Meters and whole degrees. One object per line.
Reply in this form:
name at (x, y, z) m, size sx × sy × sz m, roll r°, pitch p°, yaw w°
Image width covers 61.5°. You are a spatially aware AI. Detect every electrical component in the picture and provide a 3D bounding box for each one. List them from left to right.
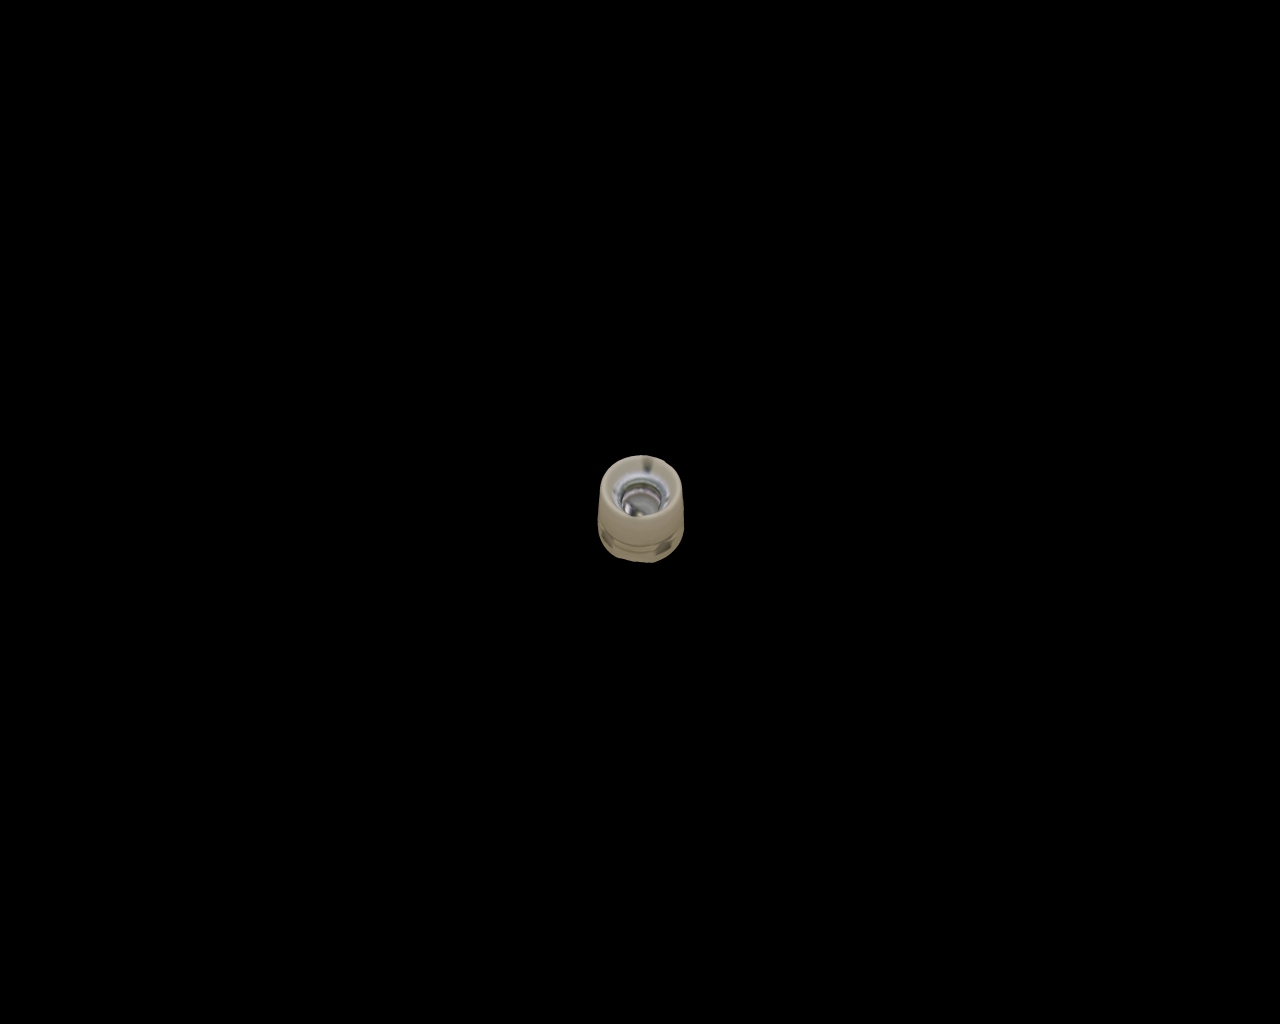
electrical component at (0.001, -0.003, 0.650) m, size 0.055 × 0.055 × 0.047 m, roll 0°, pitch -34°, yaw 0°
